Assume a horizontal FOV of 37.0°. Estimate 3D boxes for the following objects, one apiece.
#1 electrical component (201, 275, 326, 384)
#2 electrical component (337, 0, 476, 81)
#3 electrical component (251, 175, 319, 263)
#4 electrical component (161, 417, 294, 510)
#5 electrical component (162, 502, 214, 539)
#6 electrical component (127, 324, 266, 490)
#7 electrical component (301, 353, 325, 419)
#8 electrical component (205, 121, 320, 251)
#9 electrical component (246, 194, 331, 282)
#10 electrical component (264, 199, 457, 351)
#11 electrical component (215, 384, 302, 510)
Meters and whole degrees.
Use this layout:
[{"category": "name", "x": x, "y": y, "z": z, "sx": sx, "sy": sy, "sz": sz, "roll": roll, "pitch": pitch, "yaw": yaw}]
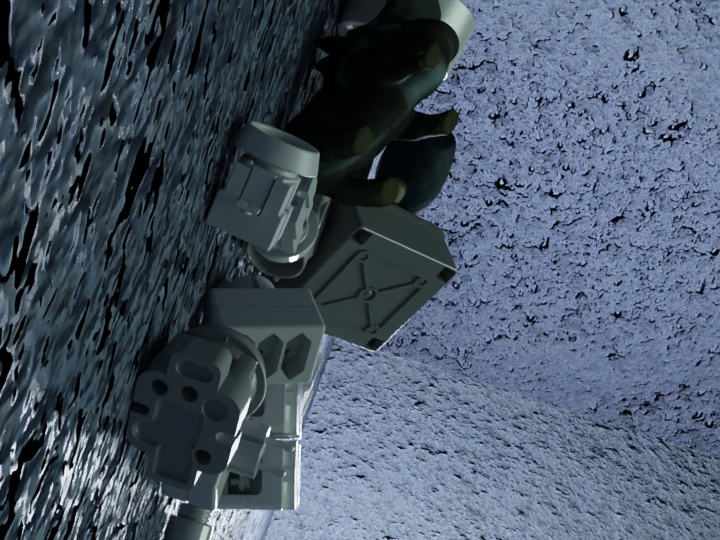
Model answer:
[{"category": "electrical component", "x": -0.066, "y": 0.029, "z": 0.669, "sx": 0.076, "sy": 0.066, "sz": 0.047, "roll": -116, "pitch": -146, "yaw": -47}, {"category": "electrical component", "x": 0.033, "y": -0.192, "z": 0.877, "sx": 0.108, "sy": 0.108, "sz": 0.060, "roll": 95, "pitch": 19, "yaw": -83}, {"category": "electrical component", "x": -0.051, "y": -0.036, "z": 0.701, "sx": 0.055, "sy": 0.048, "sz": 0.066, "roll": 91, "pitch": 15, "yaw": -58}, {"category": "electrical component", "x": -0.083, "y": 0.116, "z": 0.716, "sx": 0.047, "sy": 0.076, "sz": 0.083, "roll": 105, "pitch": 3, "yaw": -59}, {"category": "electrical component", "x": -0.125, "y": 0.188, "z": 0.801, "sx": 0.035, "sy": 0.035, "sz": 0.061, "roll": 103, "pitch": 3, "yaw": -74}, {"category": "electrical component", "x": -0.081, "y": 0.063, "z": 0.548, "sx": 0.057, "sy": 0.058, "sz": 0.078, "roll": -64, "pitch": 172, "yaw": -63}, {"category": "electrical component", "x": -0.078, "y": 0.111, "z": 1.073, "sx": 0.121, "sy": 0.063, "sz": 0.078, "roll": -66, "pitch": 173, "yaw": -79}, {"category": "electrical component", "x": -0.051, "y": -0.046, "z": 0.576, "sx": 0.066, "sy": 0.048, "sz": 0.055, "roll": -68, "pitch": -177, "yaw": -78}, {"category": "electrical component", "x": -0.053, "y": -0.024, "z": 0.786, "sx": 0.079, "sy": 0.044, "sz": 0.077, "roll": 107, "pitch": 1, "yaw": -47}, {"category": "electrical component", "x": 0.000, "y": 0.000, "z": 0.844, "sx": 0.108, "sy": 0.109, "sz": 0.056, "roll": -46, "pitch": -139, "yaw": 27}, {"category": "electrical component", "x": -0.078, "y": 0.134, "z": 0.852, "sx": 0.186, "sy": 0.060, "sz": 0.105, "roll": 101, "pitch": -9, "yaw": -79}]
